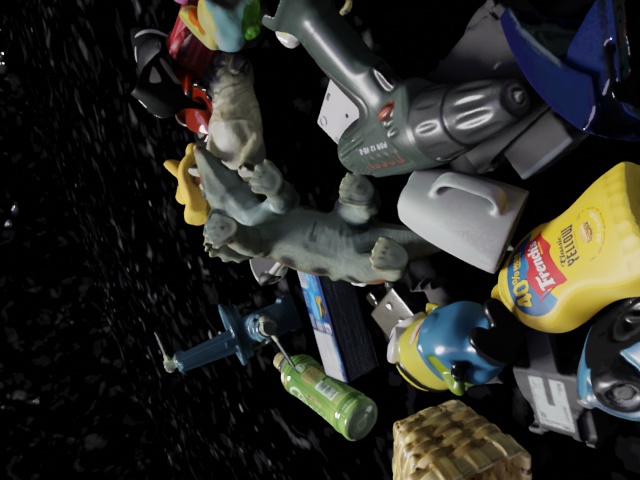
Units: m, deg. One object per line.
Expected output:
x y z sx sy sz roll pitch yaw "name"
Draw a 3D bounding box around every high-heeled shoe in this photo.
-0.270 -0.265 0.812 0.249 0.145 0.086 47 113 24 "high-heeled shoe"

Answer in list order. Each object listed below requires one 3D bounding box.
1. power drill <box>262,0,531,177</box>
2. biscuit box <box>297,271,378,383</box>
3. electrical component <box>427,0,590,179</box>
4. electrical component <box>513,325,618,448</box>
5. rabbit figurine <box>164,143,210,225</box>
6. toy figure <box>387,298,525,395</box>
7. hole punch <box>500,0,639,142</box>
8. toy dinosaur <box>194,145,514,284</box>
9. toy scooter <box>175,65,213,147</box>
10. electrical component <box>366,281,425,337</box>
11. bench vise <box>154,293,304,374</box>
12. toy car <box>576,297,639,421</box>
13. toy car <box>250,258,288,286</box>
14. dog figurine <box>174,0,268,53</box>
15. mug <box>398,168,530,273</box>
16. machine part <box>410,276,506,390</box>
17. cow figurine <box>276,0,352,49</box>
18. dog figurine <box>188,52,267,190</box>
0.050 -0.151 0.458 0.207 0.086 0.232 48 162 -6 "power drill"
0.022 0.101 0.783 0.059 0.063 0.202 1 109 56 "biscuit box"
0.163 -0.122 0.454 0.134 0.058 0.115 59 148 15 "electrical component"
0.228 0.131 0.515 0.075 0.048 0.119 -10 99 56 "electrical component"
-0.211 -0.090 0.965 0.162 0.122 0.173 52 165 10 "rabbit figurine"
0.128 0.109 0.532 0.089 0.082 0.180 64 156 5 "toy figure"
0.192 -0.119 0.353 0.092 0.142 0.115 -13 84 55 "hole punch"
0.005 -0.006 0.650 0.405 0.131 0.192 17 172 11 "toy dinosaur"
-0.203 -0.241 0.901 0.184 0.075 0.135 38 135 43 "toy scooter"
0.101 0.091 0.680 0.102 0.045 0.078 48 133 28 "electrical component"
-0.154 0.174 0.938 0.224 0.241 0.128 15 125 70 "bench vise"
0.274 0.080 0.387 0.103 0.109 0.161 39 130 3 "toy car"
-0.068 0.011 0.869 0.073 0.056 0.201 64 146 17 "toy car"
-0.116 -0.374 0.667 0.192 0.108 0.219 56 143 20 "dog figurine"
0.126 -0.028 0.495 0.107 0.081 0.109 22 170 23 "mug"
0.156 0.105 0.617 0.139 0.039 0.084 61 155 8 "machine part"
-0.026 -0.314 0.603 0.098 0.068 0.167 -15 100 52 "cow figurine"
-0.120 -0.170 0.828 0.172 0.121 0.190 90 -176 -76 "dog figurine"
